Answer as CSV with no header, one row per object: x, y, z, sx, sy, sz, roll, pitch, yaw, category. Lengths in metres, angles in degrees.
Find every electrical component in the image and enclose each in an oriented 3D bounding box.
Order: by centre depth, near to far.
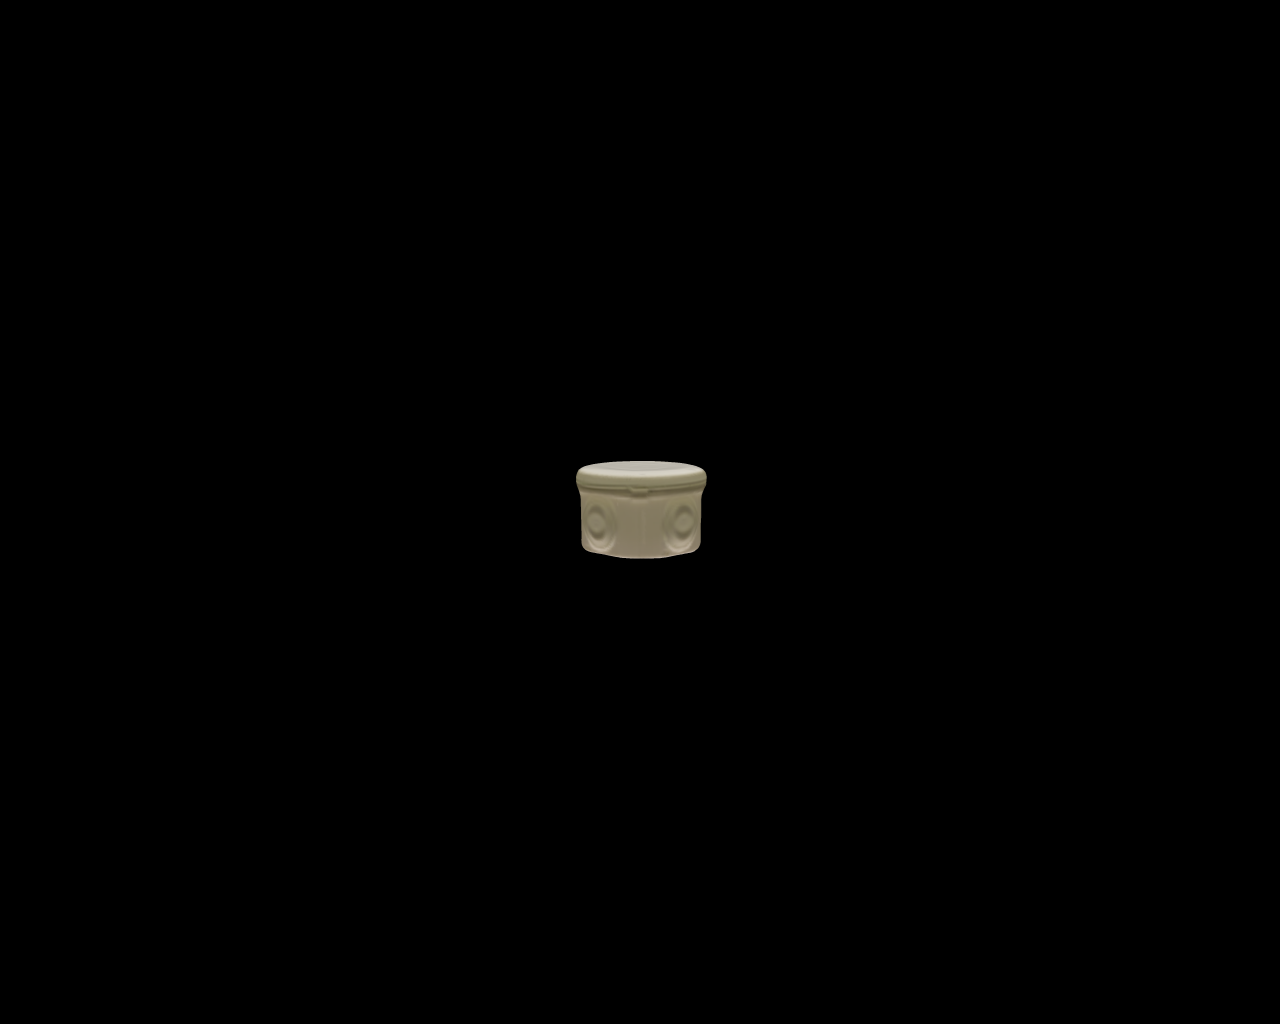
0.001,-0.003,0.650,0.080,0.051,0.080,0,9,0,electrical component
